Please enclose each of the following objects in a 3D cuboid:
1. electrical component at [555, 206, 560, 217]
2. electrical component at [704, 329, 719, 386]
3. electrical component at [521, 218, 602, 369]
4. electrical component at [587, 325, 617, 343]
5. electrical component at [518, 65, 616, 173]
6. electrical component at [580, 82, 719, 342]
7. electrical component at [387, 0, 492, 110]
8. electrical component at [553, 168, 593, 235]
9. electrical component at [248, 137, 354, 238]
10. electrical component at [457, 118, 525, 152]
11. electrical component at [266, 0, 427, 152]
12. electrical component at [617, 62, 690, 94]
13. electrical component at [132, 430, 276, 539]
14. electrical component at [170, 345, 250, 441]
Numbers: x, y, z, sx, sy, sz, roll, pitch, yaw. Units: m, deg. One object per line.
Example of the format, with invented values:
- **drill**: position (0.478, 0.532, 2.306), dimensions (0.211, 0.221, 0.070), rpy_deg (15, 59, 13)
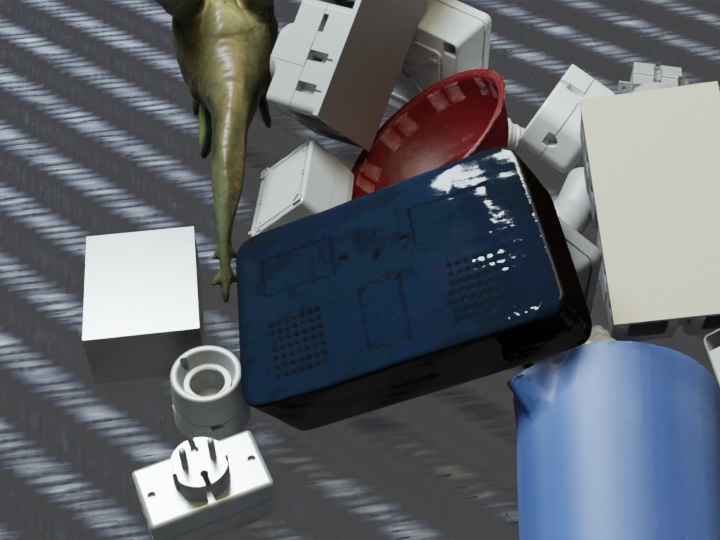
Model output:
- **electrical component**: position (0.136, -0.026, 0.865), dimensions (0.045, 0.055, 0.045), rpy_deg (0, 47, 0)
- **electrical component**: position (0.308, 0.074, 0.737), dimensions (0.109, 0.056, 0.108), rpy_deg (-33, 41, 27)
- **electrical component**: position (0.118, 0.005, 0.801), dimensions (0.056, 0.108, 0.109), rpy_deg (-31, 55, -23)
- **electrical component**: position (0.182, 0.074, 0.782), dimensions (0.062, 0.048, 0.048), rpy_deg (36, 56, 20)
- **electrical component**: position (0.188, -0.132, 0.952), dimensions (0.059, 0.053, 0.095), rpy_deg (36, 43, 3)
- **electrical component**: position (0.235, -0.043, 0.833), dimensions (0.105, 0.060, 0.186), rpy_deg (-7, 69, 8)
- **electrical component**: position (0.060, -0.196, 0.987), dimensions (0.109, 0.108, 0.056), rpy_deg (31, 57, 25)
- **electrical component**: position (0.178, -0.049, 0.898), dimensions (0.044, 0.044, 0.065), rpy_deg (28, 58, 23)
- **electrical component**: position (-0.043, -0.056, 0.879), dimensions (0.062, 0.061, 0.096), rpy_deg (-32, 34, 31)
- **electrical component**: position (0.120, -0.122, 0.966), dimensions (0.078, 0.040, 0.040), rpy_deg (10, 46, -13)
- **electrical component**: position (-0.005, -0.207, 0.894), dimensions (0.060, 0.105, 0.186), rpy_deg (20, 89, 25)
- **electrical component**: position (0.273, -0.161, 0.999), dimensions (0.066, 0.048, 0.055), rpy_deg (9, 40, 8)
- **electrical component**: position (-0.103, 0.135, 0.701), dimensions (0.083, 0.075, 0.047), rpy_deg (-18, 50, -16)
- **electrical component**: position (-0.107, 0.087, 0.764), dimensions (0.055, 0.047, 0.055), rpy_deg (0, 47, 0)
